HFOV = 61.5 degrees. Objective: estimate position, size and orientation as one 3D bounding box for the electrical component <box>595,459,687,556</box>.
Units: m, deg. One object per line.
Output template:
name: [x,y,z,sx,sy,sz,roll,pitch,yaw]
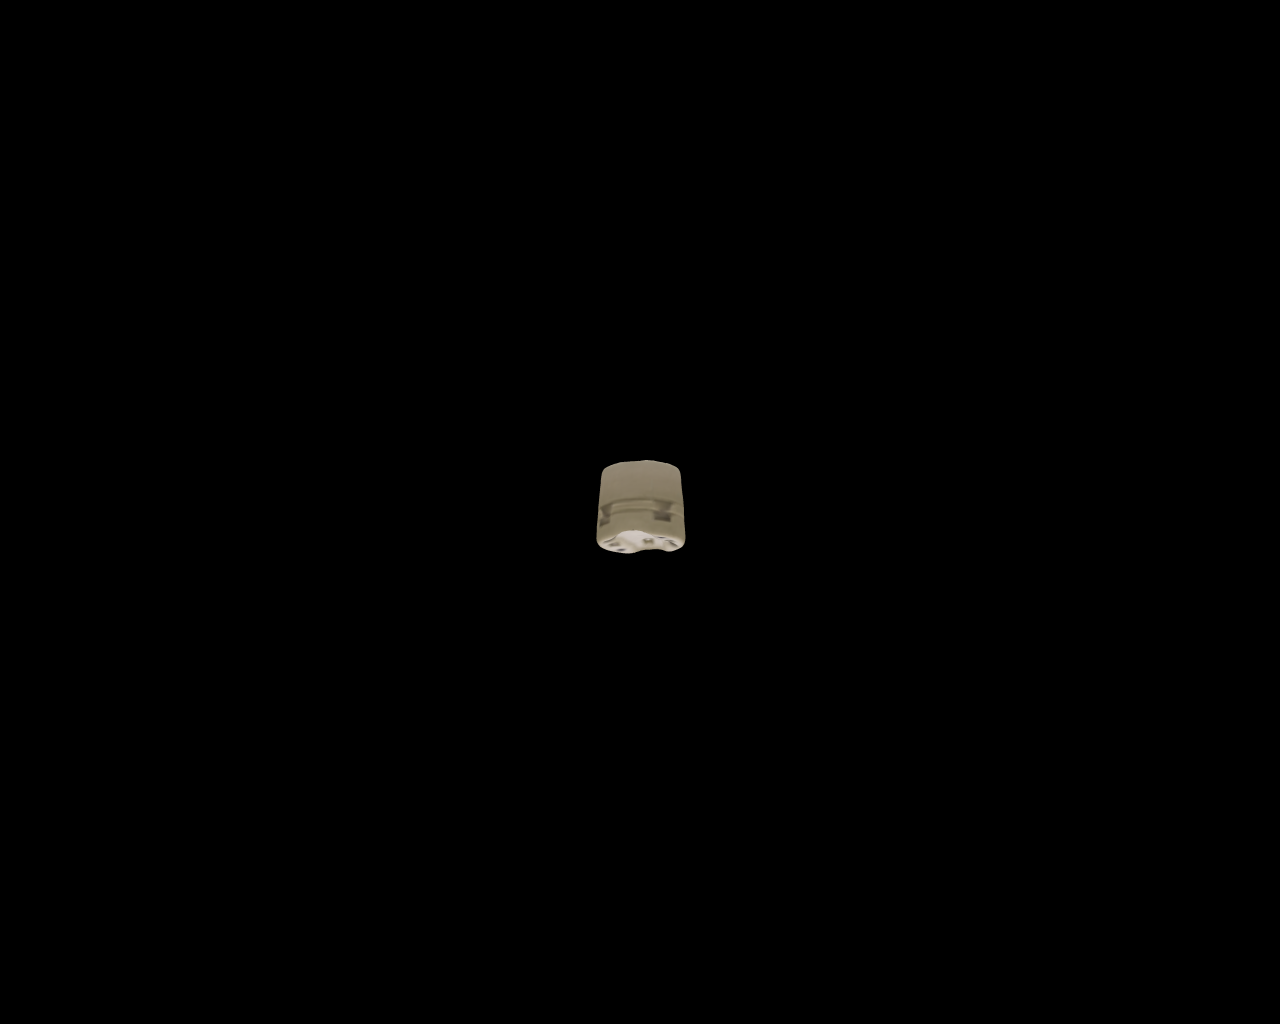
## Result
electrical component: [0.001,-0.003,0.650,0.055,0.047,0.055,0,-16,0]
